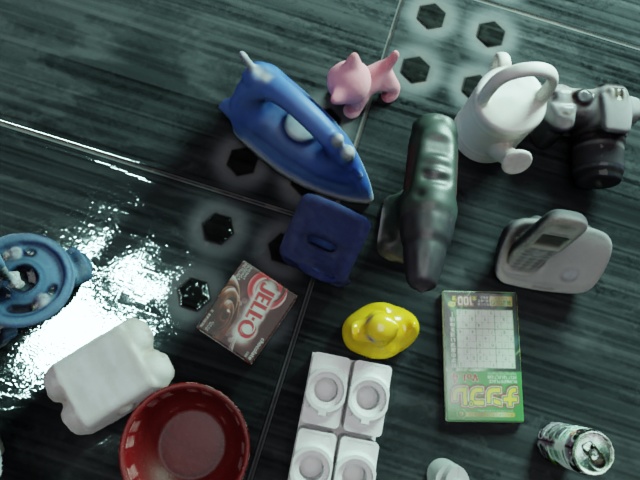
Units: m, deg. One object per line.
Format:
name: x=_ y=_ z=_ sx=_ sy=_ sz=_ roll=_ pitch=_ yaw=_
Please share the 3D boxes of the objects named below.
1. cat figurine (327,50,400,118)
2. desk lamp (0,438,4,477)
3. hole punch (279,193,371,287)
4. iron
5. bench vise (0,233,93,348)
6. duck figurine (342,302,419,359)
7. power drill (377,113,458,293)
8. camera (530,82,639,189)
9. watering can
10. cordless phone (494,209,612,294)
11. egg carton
cat figurine: x=0.059 y=-0.232 z=0.822 sx=0.128 sy=0.118 sz=0.067 roll=-29 pitch=80 yaw=-8
desk lamp: x=-0.444 y=0.245 z=0.641 sx=0.203 sy=0.213 sz=0.118 roll=-26 pitch=80 yaw=-8
hole punch: x=0.007 y=0.003 z=0.781 sx=0.108 sy=0.091 sz=0.101 roll=24 pitch=77 yaw=3
iron: x=-0.018 y=-0.154 z=0.788 sx=0.258 sy=0.141 sz=0.119 roll=39 pitch=79 yaw=6
bench vise: x=-0.389 y=0.073 z=0.679 sx=0.121 sy=0.219 sz=0.207 roll=37 pitch=78 yaw=6
duck figurine: x=0.084 y=0.119 z=0.762 sx=0.104 sy=0.086 sz=0.077 roll=-5 pitch=78 yaw=-4
power drill: x=0.127 y=-0.033 z=0.735 sx=0.075 sy=0.208 sz=0.230 roll=9 pitch=77 yaw=0
camera: x=0.390 y=-0.150 z=0.829 sx=0.143 sy=0.101 sz=0.137 roll=5 pitch=77 yaw=-2
watering can: x=0.257 y=-0.177 z=0.780 sx=0.101 sy=0.194 sz=0.173 roll=-22 pitch=79 yaw=-7
cordless phone: x=0.321 y=0.010 z=0.747 sx=0.147 sy=0.185 sz=0.094 roll=6 pitch=77 yaw=-1
egg carton: x=-0.270 y=0.177 z=0.739 sx=0.150 sy=0.069 sz=0.107 roll=-33 pitch=81 yaw=-9
